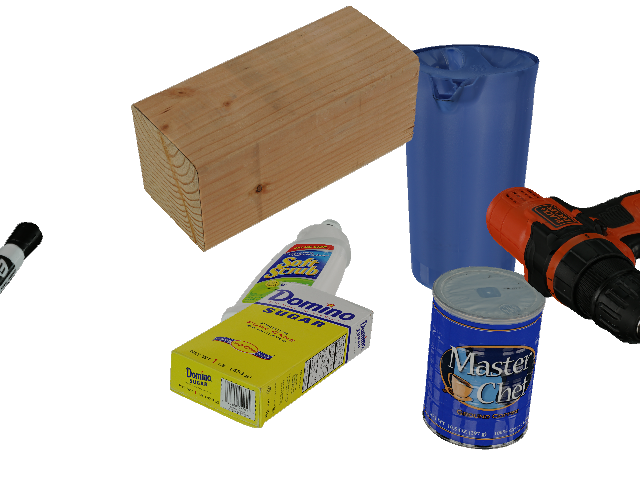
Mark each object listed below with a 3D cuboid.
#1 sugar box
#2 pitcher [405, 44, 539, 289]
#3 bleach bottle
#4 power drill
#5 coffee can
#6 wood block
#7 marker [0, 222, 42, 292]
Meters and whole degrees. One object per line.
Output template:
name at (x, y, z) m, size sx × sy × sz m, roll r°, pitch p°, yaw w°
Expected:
sugar box at (-0.038, 0.092, 0.918) m, size 0.093 × 0.048 × 0.175 m, roll 19°, pitch 30°, yaw 27°
pitcher at (0.152, -0.076, 1.092) m, size 0.149 × 0.243 × 0.145 m, roll -10°, pitch 25°, yaw -19°
bleach bottle at (-0.029, 0.047, 1.281) m, size 0.103 × 0.068 × 0.250 m, roll 5°, pitch 32°, yaw 16°
power drill at (0.231, 0.001, 0.731) m, size 0.187 × 0.057 × 0.185 m, roll -10°, pitch 29°, yaw -18°
coffee can at (0.152, 0.109, 1.004) m, size 0.103 × 0.140 × 0.103 m, roll 1°, pitch 25°, yaw -1°
wood block at (-0.031, -0.091, 0.830) m, size 0.205 × 0.091 × 0.090 m, roll -29°, pitch 54°, yaw -25°
marker at (-0.204, 0.027, 0.656) m, size 0.020 × 0.020 × 0.121 m, roll 0°, pitch 35°, yaw 17°
